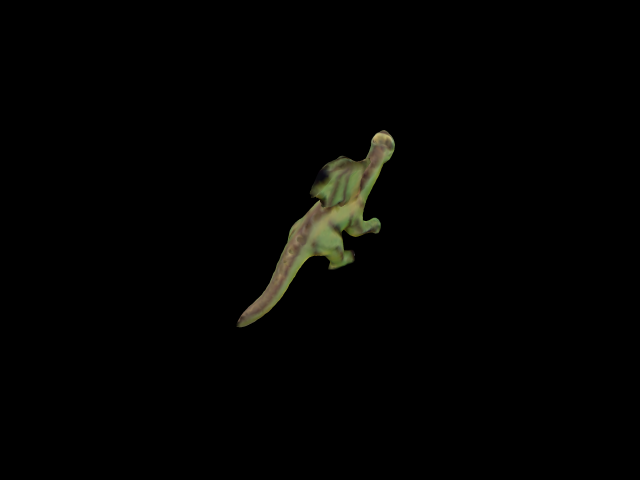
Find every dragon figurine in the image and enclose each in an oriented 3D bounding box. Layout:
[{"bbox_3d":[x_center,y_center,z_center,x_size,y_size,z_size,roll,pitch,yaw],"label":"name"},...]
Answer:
[{"bbox_3d":[0.003,-0.043,0.850,0.123,0.417,0.237,32,-31,21],"label":"dragon figurine"}]
